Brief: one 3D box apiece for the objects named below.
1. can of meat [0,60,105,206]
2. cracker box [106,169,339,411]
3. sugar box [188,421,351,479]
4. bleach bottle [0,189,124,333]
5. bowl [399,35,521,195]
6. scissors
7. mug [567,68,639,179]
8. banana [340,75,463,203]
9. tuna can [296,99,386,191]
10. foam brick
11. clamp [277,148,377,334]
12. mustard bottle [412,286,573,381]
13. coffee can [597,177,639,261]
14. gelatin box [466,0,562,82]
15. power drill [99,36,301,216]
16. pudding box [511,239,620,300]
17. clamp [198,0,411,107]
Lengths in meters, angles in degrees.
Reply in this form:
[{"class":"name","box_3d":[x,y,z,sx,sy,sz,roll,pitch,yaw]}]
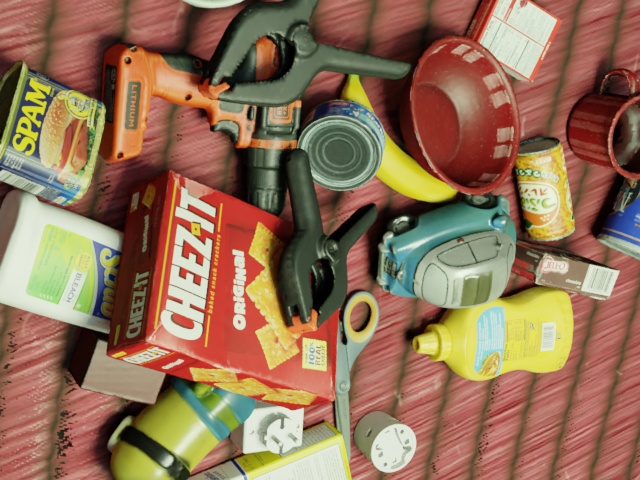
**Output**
[{"class":"can of meat","box_3d":[-0.237,-0.088,0.911,0.083,0.058,0.102,24,61,-32]},{"class":"cracker box","box_3d":[-0.078,0.051,0.978,0.213,0.072,0.164,24,59,-37]},{"class":"sugar box","box_3d":[-0.054,0.266,1.118,0.176,0.048,0.093,-17,110,-17]},{"class":"bleach bottle","box_3d":[-0.178,0.038,0.988,0.250,0.068,0.102,19,90,-32]},{"class":"bowl","box_3d":[0.132,-0.122,1.083,0.161,0.055,0.162,6,80,-39]},{"class":"scissors","box_3d":[0.037,0.139,1.145,0.096,0.016,0.202,-27,114,-18]},{"class":"mug","box_3d":[0.329,-0.131,1.179,0.093,0.082,0.117,-12,108,-23]},{"class":"banana","box_3d":[0.077,-0.092,1.091,0.069,0.037,0.197,-46,118,-7]},{"class":"tuna can","box_3d":[0.020,-0.091,1.040,0.086,0.033,0.086,4,124,6]},{"class":"foam brick","box_3d":[-0.189,0.117,1.007,0.078,0.053,0.051,18,95,-29]},{"class":"clamp","box_3d":[-0.006,0.001,0.986,0.120,0.039,0.171,38,50,-26]},{"class":"mustard bottle","box_3d":[0.189,0.107,1.187,0.191,0.058,0.096,-4,105,-26]},{"class":"coffee can","box_3d":[0.394,-0.044,1.222,0.102,0.103,0.140,23,92,-29]},{"class":"gelatin box","box_3d":[0.201,-0.218,1.124,0.089,0.030,0.073,23,93,-28]},{"class":"power drill","box_3d":[-0.107,-0.107,0.987,0.187,0.057,0.184,-1,100,-29]},{"class":"pudding box","box_3d":[0.258,0.029,1.183,0.113,0.090,0.039,14,98,-29]},{"class":"clamp","box_3d":[-0.022,-0.192,0.963,0.209,0.036,0.164,-27,109,-24]}]
